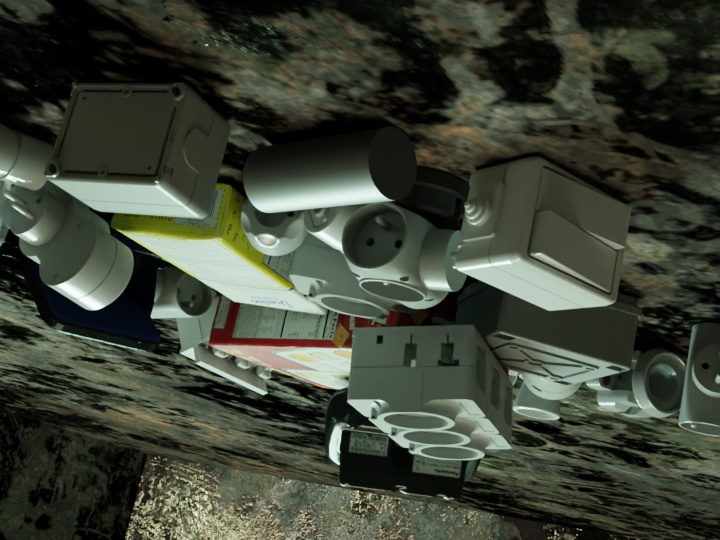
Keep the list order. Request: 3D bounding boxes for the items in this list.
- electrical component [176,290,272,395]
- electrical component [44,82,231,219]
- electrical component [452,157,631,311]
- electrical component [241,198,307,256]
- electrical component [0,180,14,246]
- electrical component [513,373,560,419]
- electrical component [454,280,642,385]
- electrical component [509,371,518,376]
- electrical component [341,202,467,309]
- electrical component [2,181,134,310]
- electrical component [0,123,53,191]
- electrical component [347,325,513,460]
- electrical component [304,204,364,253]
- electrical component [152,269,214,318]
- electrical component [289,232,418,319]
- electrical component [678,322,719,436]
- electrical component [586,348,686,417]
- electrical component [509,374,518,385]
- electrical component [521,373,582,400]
[{"bbox_3d":[-0.123,0.069,1.075,0.063,0.078,0.121,-25,150,18],"label":"electrical component"},{"bbox_3d":[-0.131,-0.068,0.622,0.096,0.061,0.061,5,163,25],"label":"electrical component"},{"bbox_3d":[0.101,-0.021,0.603,0.096,0.061,0.061,23,162,-32],"label":"electrical component"},{"bbox_3d":[-0.057,-0.030,0.730,0.043,0.043,0.062,11,165,5],"label":"electrical component"},{"bbox_3d":[-0.302,-0.061,0.797,0.074,0.052,0.138,16,164,-9],"label":"electrical component"},{"bbox_3d":[0.171,0.109,1.013,0.045,0.055,0.045,12,164,3],"label":"electrical component"},{"bbox_3d":[0.137,0.044,0.811,0.109,0.056,0.109,16,164,-11],"label":"electrical component"},{"bbox_3d":[0.143,0.079,0.970,0.061,0.035,0.035,11,165,-5],"label":"electrical component"},{"bbox_3d":[0.040,-0.006,0.648,0.079,0.044,0.077,5,163,28],"label":"electrical component"},{"bbox_3d":[-0.218,-0.032,0.750,0.138,0.052,0.074,42,180,45],"label":"electrical component"},{"bbox_3d":[-0.237,-0.078,0.712,0.044,0.044,0.065,-3,163,45],"label":"electrical component"},{"bbox_3d":[0.057,0.095,0.802,0.089,0.061,0.150,-2,158,18],"label":"electrical component"},{"bbox_3d":[-0.005,-0.027,0.706,0.044,0.044,0.065,-4,153,45],"label":"electrical component"},{"bbox_3d":[-0.189,0.017,0.994,0.077,0.044,0.079,-4,157,45],"label":"electrical component"},{"bbox_3d":[0.000,0.000,0.766,0.089,0.055,0.050,10,164,9],"label":"electrical component"},{"bbox_3d":[0.262,0.076,0.788,0.043,0.077,0.079,9,164,16],"label":"electrical component"},{"bbox_3d":[0.241,0.095,0.909,0.078,0.058,0.057,20,166,-24],"label":"electrical component"},{"bbox_3d":[0.112,0.091,1.026,0.065,0.044,0.044,6,164,40],"label":"electrical component"},{"bbox_3d":[0.165,0.077,0.913,0.055,0.055,0.047,9,160,11],"label":"electrical component"}]
